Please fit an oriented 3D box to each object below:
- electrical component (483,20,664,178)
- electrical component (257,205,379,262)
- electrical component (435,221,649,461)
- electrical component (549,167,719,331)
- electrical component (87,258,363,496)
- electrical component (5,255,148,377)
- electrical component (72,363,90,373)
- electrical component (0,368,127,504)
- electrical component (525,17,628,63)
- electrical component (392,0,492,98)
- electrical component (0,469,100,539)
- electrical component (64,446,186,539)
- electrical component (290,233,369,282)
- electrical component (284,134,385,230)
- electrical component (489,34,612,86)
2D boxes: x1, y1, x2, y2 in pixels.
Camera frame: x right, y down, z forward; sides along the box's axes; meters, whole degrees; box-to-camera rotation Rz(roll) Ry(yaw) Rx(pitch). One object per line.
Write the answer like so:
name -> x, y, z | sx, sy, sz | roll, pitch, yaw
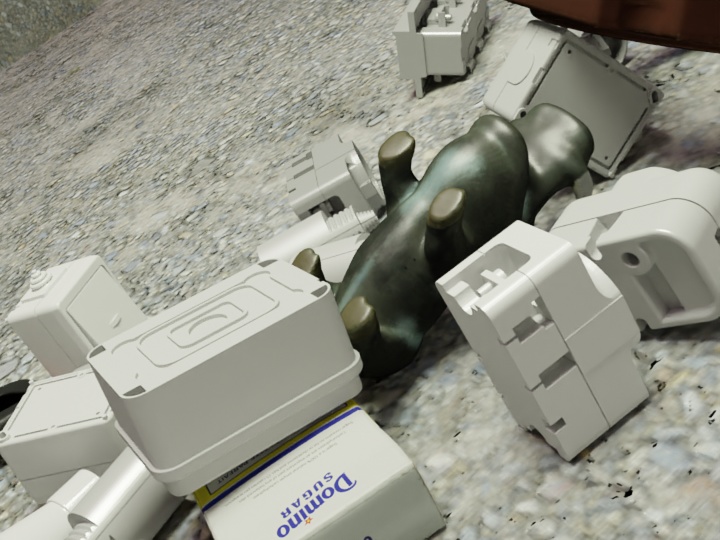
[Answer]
electrical component -> 0.134, -0.104, 0.663 | 0.061, 0.096, 0.061 | -60, 23, 11
electrical component -> -0.024, -0.017, 0.731 | 0.081, 0.043, 0.043 | -29, 25, 5
electrical component -> 0.084, 0.028, 0.476 | 0.056, 0.089, 0.050 | -37, 26, -10
electrical component -> 0.136, -0.010, 0.517 | 0.095, 0.053, 0.059 | -15, 29, 50
electrical component -> -0.064, 0.049, 0.524 | 0.113, 0.057, 0.078 | -28, 25, -20
electrical component -> -0.198, 0.036, 0.768 | 0.061, 0.096, 0.061 | -14, 31, 31
electrical component -> -0.145, 0.070, 0.710 | 0.081, 0.043, 0.043 | -24, 26, 14
electrical component -> -0.161, 0.100, 0.661 | 0.096, 0.061, 0.061 | -14, 30, 17
electrical component -> 0.144, -0.158, 0.798 | 0.079, 0.043, 0.077 | -37, 26, -11
electrical component -> 0.076, -0.216, 0.952 | 0.063, 0.078, 0.121 | 4, 37, 17
electrical component -> -0.167, 0.144, 0.604 | 0.044, 0.044, 0.065 | -2, 33, 46
electrical component -> -0.133, 0.137, 0.576 | 0.043, 0.043, 0.081 | -4, 37, 45
electrical component -> 0.000, 0.000, 0.674 | 0.081, 0.043, 0.043 | -16, 30, 29
electrical component -> -0.018, -0.058, 0.790 | 0.056, 0.050, 0.089 | -28, 25, 7
electrical component -> 0.132, -0.125, 0.728 | 0.081, 0.063, 0.042 | -25, 26, 13
